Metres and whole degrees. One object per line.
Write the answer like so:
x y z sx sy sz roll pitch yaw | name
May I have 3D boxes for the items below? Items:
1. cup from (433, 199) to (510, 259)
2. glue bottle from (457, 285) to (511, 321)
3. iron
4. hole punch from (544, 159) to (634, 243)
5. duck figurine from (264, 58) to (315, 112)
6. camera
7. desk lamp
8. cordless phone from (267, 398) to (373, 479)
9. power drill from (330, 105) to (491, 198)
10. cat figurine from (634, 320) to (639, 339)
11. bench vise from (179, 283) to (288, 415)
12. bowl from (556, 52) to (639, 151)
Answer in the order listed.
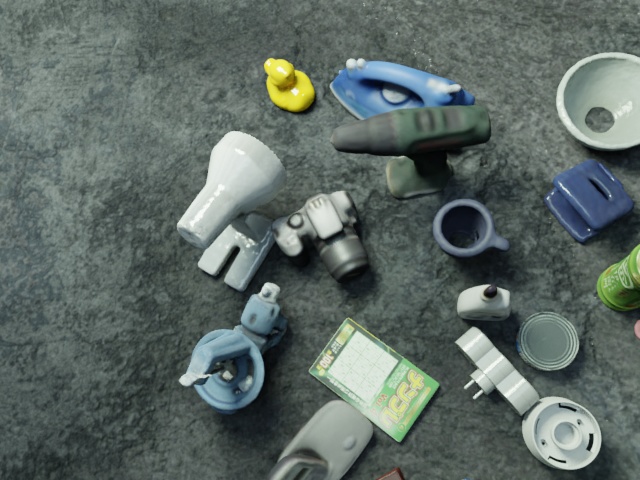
0.234 -0.003 0.890 0.117 0.095 0.092 23 80 16 | cup
0.240 0.087 0.823 0.078 0.173 0.037 4 75 12 | glue bottle
0.122 -0.252 0.955 0.257 0.141 0.119 21 79 15 | iron
0.414 -0.068 0.878 0.101 0.091 0.108 -35 71 0 | hole punch
-0.059 -0.285 1.026 0.104 0.086 0.077 43 86 18 | duck figurine
0.009 0.003 0.926 0.143 0.101 0.136 -28 72 2 | camera
-0.134 -0.041 0.904 0.117 0.214 0.203 27 81 16 | desk lamp
-0.002 0.294 0.802 0.094 0.185 0.148 36 84 18 | cordless phone
0.142 -0.137 0.884 0.229 0.209 0.075 -12 73 7 | power drill
0.505 0.155 0.785 0.067 0.118 0.127 -23 72 4 | cat figurine
-0.136 0.154 0.847 0.121 0.220 0.207 7 76 12 | bench vise
0.460 -0.210 0.917 0.167 0.075 0.167 -3 74 10 | bowl
